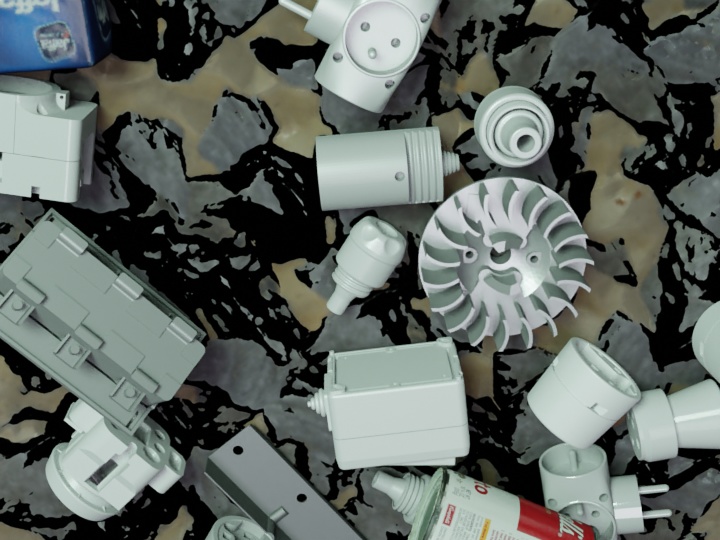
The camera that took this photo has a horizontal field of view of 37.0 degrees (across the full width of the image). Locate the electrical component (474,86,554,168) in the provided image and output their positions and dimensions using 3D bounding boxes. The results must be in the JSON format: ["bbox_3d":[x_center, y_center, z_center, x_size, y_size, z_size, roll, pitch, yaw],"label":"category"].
[{"bbox_3d":[0.088,-0.078,0.605,0.043,0.062,0.043,0,110,-1],"label":"electrical component"}]

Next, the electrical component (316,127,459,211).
[{"bbox_3d":[0.017,-0.059,0.621,0.081,0.043,0.043,-5,110,0],"label":"electrical component"}]

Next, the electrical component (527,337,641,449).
[{"bbox_3d":[0.138,0.077,0.668,0.055,0.055,0.047,33,109,-12],"label":"electrical component"}]

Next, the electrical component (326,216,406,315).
[{"bbox_3d":[0.000,0.000,0.647,0.035,0.035,0.061,29,110,-11],"label":"electrical component"}]

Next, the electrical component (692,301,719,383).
[{"bbox_3d":[0.240,0.050,0.663,0.055,0.047,0.055,0,110,-1],"label":"electrical component"}]

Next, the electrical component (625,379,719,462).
[{"bbox_3d":[0.200,0.096,0.680,0.055,0.045,0.045,-11,110,4],"label":"electrical component"}]

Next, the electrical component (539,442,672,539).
[{"bbox_3d":[0.161,0.153,0.698,0.079,0.044,0.077,-8,110,11],"label":"electrical component"}]

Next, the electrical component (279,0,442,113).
[{"bbox_3d":[-0.005,-0.138,0.591,0.079,0.044,0.077,26,107,-10],"label":"electrical component"}]

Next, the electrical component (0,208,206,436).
[{"bbox_3d":[-0.155,0.029,0.632,0.121,0.063,0.078,41,63,-14],"label":"electrical component"}]

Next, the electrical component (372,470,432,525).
[{"bbox_3d":[0.037,0.149,0.702,0.061,0.035,0.035,27,107,-8],"label":"electrical component"}]

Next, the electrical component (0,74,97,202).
[{"bbox_3d":[-0.198,-0.077,0.605,0.089,0.050,0.055,8,110,-4],"label":"electrical component"}]

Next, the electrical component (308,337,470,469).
[{"bbox_3d":[0.017,0.086,0.664,0.096,0.061,0.061,-7,110,1],"label":"electrical component"}]

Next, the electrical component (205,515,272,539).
[{"bbox_3d":[-0.084,0.198,0.707,0.055,0.055,0.047,29,110,-11],"label":"electrical component"}]

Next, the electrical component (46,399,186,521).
[{"bbox_3d":[-0.159,0.119,0.675,0.057,0.058,0.078,-44,105,10],"label":"electrical component"}]
